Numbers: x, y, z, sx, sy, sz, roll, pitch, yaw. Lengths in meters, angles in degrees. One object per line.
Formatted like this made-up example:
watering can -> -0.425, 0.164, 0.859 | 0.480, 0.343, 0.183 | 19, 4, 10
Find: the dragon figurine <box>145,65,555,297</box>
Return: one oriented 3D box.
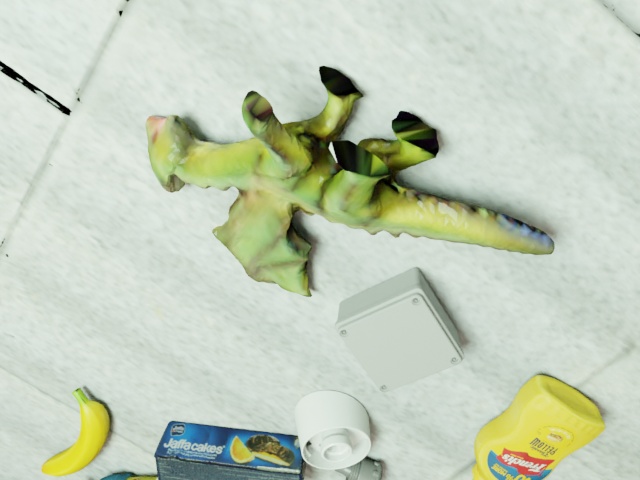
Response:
dragon figurine -> 0.002, -0.027, 0.534 | 0.409, 0.125, 0.238 | 32, 133, -7
